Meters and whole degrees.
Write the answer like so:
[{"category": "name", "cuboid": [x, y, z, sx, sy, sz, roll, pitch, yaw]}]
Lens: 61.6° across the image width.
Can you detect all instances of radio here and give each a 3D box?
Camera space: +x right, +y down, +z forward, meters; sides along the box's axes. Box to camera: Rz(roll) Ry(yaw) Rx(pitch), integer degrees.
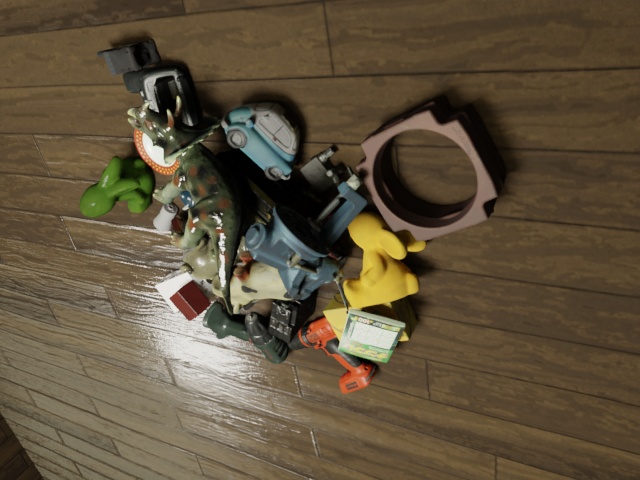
[{"category": "radio", "cuboid": [-0.120, -0.073, 1.039, 0.230, 0.073, 0.131, 42, 135, 29]}]

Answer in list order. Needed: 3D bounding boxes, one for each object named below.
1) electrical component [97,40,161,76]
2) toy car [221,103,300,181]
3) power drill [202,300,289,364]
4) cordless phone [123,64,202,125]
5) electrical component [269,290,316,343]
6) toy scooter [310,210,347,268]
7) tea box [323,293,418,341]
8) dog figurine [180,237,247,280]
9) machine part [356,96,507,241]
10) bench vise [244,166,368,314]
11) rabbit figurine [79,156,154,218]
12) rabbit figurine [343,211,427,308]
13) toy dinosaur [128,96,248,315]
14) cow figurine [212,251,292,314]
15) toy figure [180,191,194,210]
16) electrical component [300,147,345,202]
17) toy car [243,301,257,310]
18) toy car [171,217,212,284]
[{"category": "electrical component", "cuboid": [-0.385, -0.356, 1.057, 0.119, 0.075, 0.047, -1, 119, 28]}, {"category": "toy car", "cuboid": [-0.092, -0.191, 0.972, 0.161, 0.109, 0.103, 43, 117, -13]}, {"category": "power drill", "cuboid": [-0.179, 0.209, 1.285, 0.208, 0.086, 0.231, 8, 149, 30]}, {"category": "cordless phone", "cuboid": [-0.335, -0.278, 1.092, 0.184, 0.089, 0.146, 15, 129, 37]}, {"category": "electrical component", "cuboid": [-0.058, 0.156, 1.180, 0.058, 0.115, 0.134, 27, 136, 19]}, {"category": "toy scooter", "cuboid": [-0.002, -0.003, 1.064, 0.135, 0.075, 0.183, -23, 103, 41]}, {"category": "tea box", "cuboid": [0.104, 0.157, 1.111, 0.170, 0.068, 0.098, -15, 113, 39]}, {"category": "dog figurine", "cuboid": [-0.183, 0.027, 1.138, 0.191, 0.172, 0.121, 3, 134, 39]}, {"category": "machine part", "cuboid": [0.178, -0.112, 0.866, 0.201, 0.087, 0.201, -21, 106, 40]}, {"category": "bench vise", "cuboid": [0.001, -0.007, 0.912, 0.223, 0.129, 0.240, 32, 109, -30]}, {"category": "rabbit figurine", "cuboid": [-0.454, -0.109, 1.208, 0.121, 0.170, 0.159, 48, 134, -6]}, {"category": "rabbit figurine", "cuboid": [0.107, 0.026, 0.991, 0.162, 0.122, 0.173, -18, 91, 46]}, {"category": "toy dinosaur", "cuboid": [-0.202, -0.076, 0.990, 0.192, 0.131, 0.405, -37, 81, 46]}, {"category": "cow figurine", "cuboid": [-0.127, 0.088, 1.092, 0.195, 0.085, 0.127, -3, 132, 14]}, {"category": "toy figure", "cuboid": [-0.236, -0.074, 1.170, 0.155, 0.064, 0.057, 20, 160, 23]}, {"category": "electrical component", "cuboid": [0.003, -0.116, 0.999, 0.102, 0.045, 0.078, -24, 108, 41]}, {"category": "toy car", "cuboid": [-0.152, 0.106, 1.240, 0.073, 0.056, 0.202, 44, 141, -11]}, {"category": "toy car", "cuboid": [-0.278, 0.026, 1.271, 0.202, 0.053, 0.089, 56, 150, -12]}]
